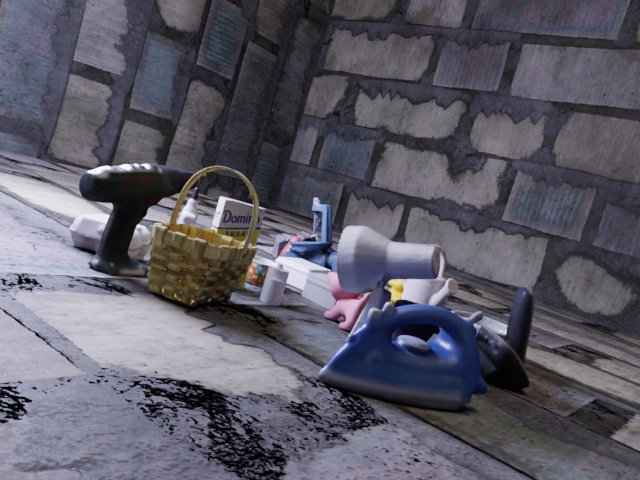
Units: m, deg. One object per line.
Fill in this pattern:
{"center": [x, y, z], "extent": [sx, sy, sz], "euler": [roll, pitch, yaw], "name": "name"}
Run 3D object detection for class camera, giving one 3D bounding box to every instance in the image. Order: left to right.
{"center": [-0.053, 0.029, 1.761], "extent": [0.144, 0.101, 0.136], "euler": [13, 6, -31], "name": "camera"}

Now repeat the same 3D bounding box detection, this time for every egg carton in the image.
{"center": [-0.419, -0.006, 1.155], "extent": [0.150, 0.069, 0.107], "euler": [17, 5, 5], "name": "egg carton"}

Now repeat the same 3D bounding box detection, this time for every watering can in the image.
{"center": [0.276, 0.109, 1.451], "extent": [0.172, 0.194, 0.101], "euler": [20, 6, 35], "name": "watering can"}

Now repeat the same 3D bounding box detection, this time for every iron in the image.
{"center": [0.129, 0.152, 0.827], "extent": [0.259, 0.141, 0.118], "euler": [14, 6, -27], "name": "iron"}

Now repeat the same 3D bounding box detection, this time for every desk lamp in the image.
{"center": [0.114, 0.094, 0.999], "extent": [0.202, 0.213, 0.118], "euler": [19, 6, 23], "name": "desk lamp"}

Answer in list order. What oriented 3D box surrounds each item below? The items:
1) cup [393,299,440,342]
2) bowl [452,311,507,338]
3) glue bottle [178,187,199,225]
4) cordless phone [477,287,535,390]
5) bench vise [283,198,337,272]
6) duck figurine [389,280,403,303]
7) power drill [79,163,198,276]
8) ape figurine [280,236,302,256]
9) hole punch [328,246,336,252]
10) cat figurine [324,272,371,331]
{"center": [0.181, 0.171, 1.050], "extent": [0.117, 0.095, 0.092], "euler": [20, 6, 35], "name": "cup"}
{"center": [0.355, 0.215, 1.246], "extent": [0.167, 0.075, 0.167], "euler": [17, 5, -1], "name": "bowl"}
{"center": [-0.292, -0.032, 1.254], "extent": [0.037, 0.173, 0.078], "euler": [15, 6, -21], "name": "glue bottle"}
{"center": [0.356, 0.173, 1.078], "extent": [0.094, 0.185, 0.147], "euler": [16, 5, -6], "name": "cordless phone"}
{"center": [0.016, 0.005, 1.578], "extent": [0.207, 0.220, 0.121], "euler": [17, 5, 4], "name": "bench vise"}
{"center": [0.222, 0.140, 1.551], "extent": [0.104, 0.086, 0.078], "euler": [20, 6, 31], "name": "duck figurine"}
{"center": [-0.336, -0.043, 1.045], "extent": [0.075, 0.208, 0.230], "euler": [20, 6, 33], "name": "power drill"}
{"center": [-0.077, 0.034, 1.683], "extent": [0.076, 0.092, 0.077], "euler": [15, 6, -21], "name": "ape figurine"}
{"center": [0.036, 0.068, 1.689], "extent": [0.100, 0.091, 0.109], "euler": [19, 6, 23], "name": "hole punch"}
{"center": [0.060, 0.112, 1.153], "extent": [0.067, 0.118, 0.127], "euler": [13, 6, -33], "name": "cat figurine"}
